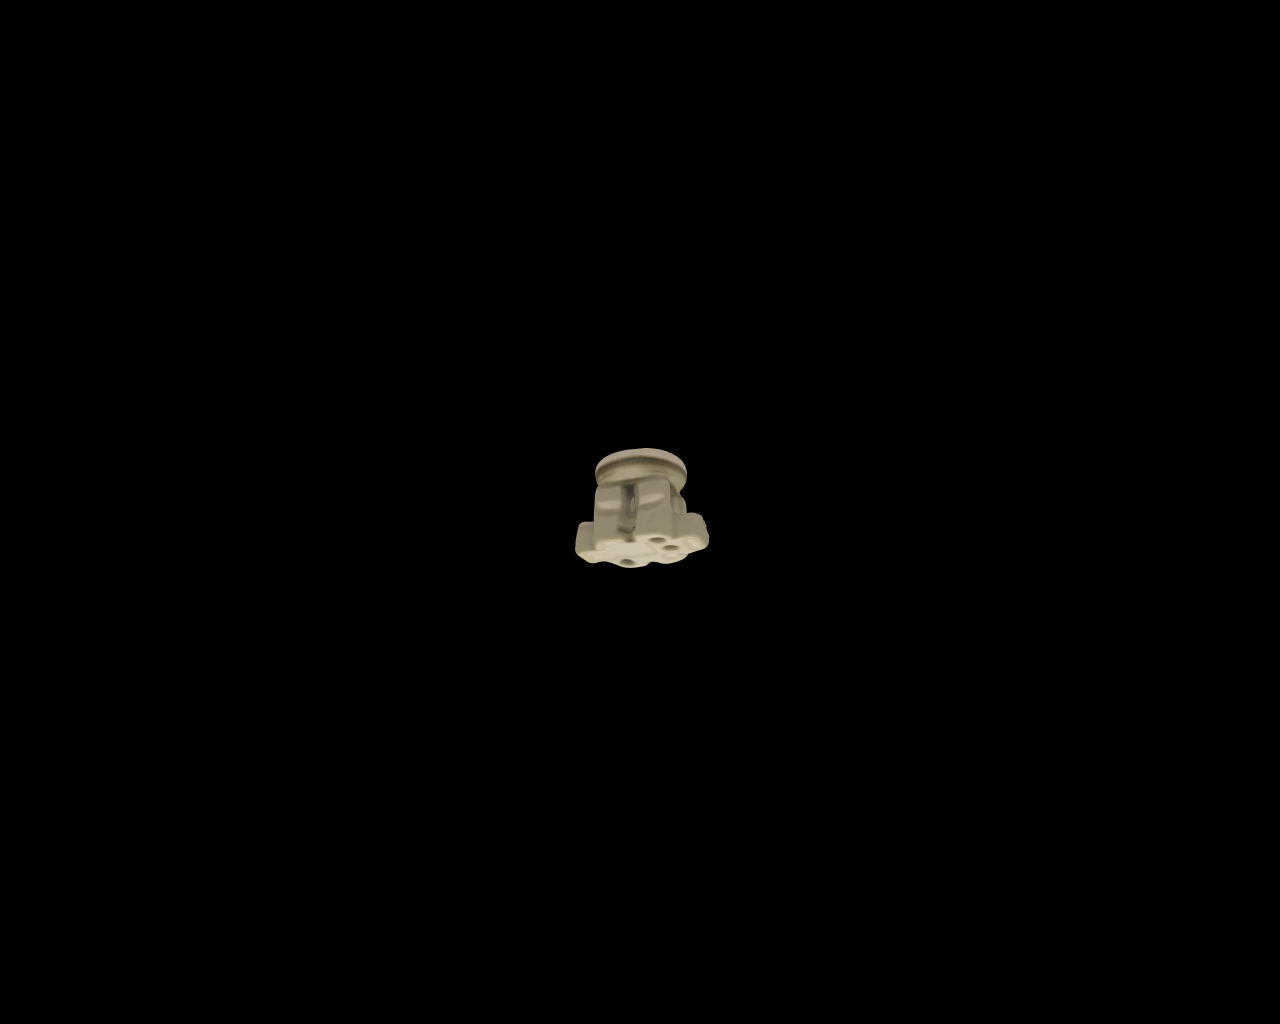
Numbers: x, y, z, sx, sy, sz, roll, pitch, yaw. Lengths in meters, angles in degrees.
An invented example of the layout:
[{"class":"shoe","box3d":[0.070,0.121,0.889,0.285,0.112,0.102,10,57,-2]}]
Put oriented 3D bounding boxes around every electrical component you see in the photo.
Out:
[{"class":"electrical component","box3d":[0.001,-0.003,0.650,0.078,0.057,0.058,-8,-24,18]}]
